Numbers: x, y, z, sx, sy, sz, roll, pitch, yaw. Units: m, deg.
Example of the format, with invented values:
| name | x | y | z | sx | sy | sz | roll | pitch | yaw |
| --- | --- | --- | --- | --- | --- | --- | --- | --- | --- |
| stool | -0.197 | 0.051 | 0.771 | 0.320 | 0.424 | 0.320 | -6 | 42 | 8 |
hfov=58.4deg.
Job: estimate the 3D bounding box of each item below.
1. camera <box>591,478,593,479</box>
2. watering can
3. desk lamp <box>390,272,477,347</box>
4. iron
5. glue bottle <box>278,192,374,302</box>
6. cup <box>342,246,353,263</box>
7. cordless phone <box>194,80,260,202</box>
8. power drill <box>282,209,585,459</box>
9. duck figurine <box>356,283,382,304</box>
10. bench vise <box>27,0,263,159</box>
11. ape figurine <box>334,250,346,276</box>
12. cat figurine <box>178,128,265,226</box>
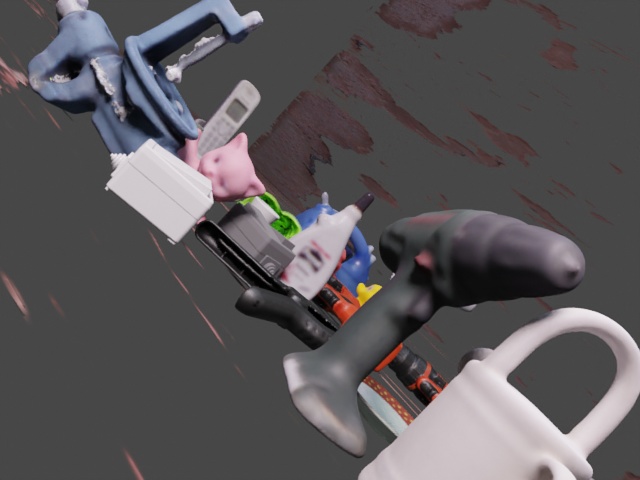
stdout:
| name | x | y | z | sx | sy | sz | roll | pitch | yaw |
| --- | --- | --- | --- | --- | --- | --- | --- | --- | --- |
| camera | 0.376 | 0.393 | 0.848 | 0.144 | 0.100 | 0.136 | 41 | 4 | -36 |
| watering can | 0.122 | 0.123 | 0.379 | 0.101 | 0.194 | 0.172 | 42 | 3 | -29 |
| desk lamp | 0.200 | 0.130 | 1.135 | 0.203 | 0.213 | 0.118 | 43 | 3 | -2 |
| iron | 0.039 | 0.022 | 1.204 | 0.259 | 0.141 | 0.118 | 42 | 3 | -28 |
| glue bottle | 0.007 | 0.003 | 0.740 | 0.078 | 0.173 | 0.037 | 43 | 3 | -13 |
| cup | 0.000 | 0.029 | 1.043 | 0.092 | 0.095 | 0.117 | 43 | 3 | -6 |
| cordless phone | -0.150 | -0.171 | 0.995 | 0.148 | 0.185 | 0.094 | 41 | 4 | -45 |
| power drill | 0.070 | 0.059 | 0.445 | 0.076 | 0.208 | 0.229 | 42 | 3 | -16 |
| duck figurine | 0.086 | 0.120 | 0.988 | 0.104 | 0.086 | 0.078 | 45 | 3 | 31 |
| bench vise | -0.180 | -0.195 | 0.594 | 0.208 | 0.219 | 0.121 | 43 | 3 | -15 |
| ape figurine | 0.006 | 0.043 | 0.952 | 0.078 | 0.092 | 0.076 | 41 | 4 | -41 |
| cat figurine | -0.127 | -0.080 | 0.661 | 0.127 | 0.117 | 0.067 | 45 | 3 | 30 |
